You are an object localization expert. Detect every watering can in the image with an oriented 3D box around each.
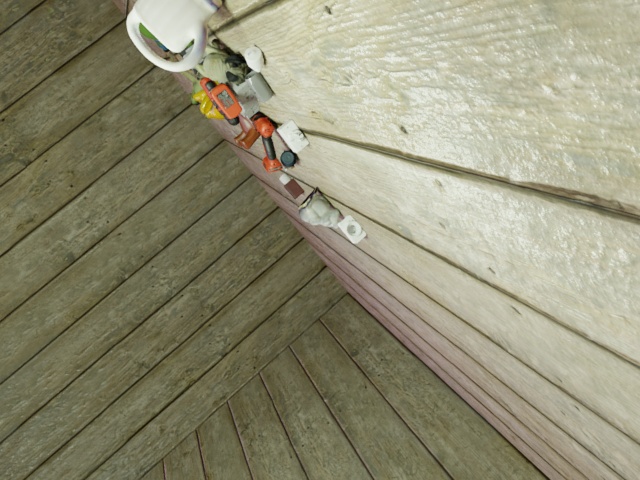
[{"bbox_3d":[-0.360,-0.540,1.161,0.350,0.223,0.104,49,-169,11],"label":"watering can"}]

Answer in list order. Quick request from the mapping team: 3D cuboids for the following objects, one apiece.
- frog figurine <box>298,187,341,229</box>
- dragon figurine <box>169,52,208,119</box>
[{"bbox_3d":[0.006,-0.095,1.887,0.159,0.121,0.140,41,-152,-10],"label":"frog figurine"},{"bbox_3d":[-0.477,-0.649,2.167,0.406,0.124,0.242,49,157,-18],"label":"dragon figurine"}]
